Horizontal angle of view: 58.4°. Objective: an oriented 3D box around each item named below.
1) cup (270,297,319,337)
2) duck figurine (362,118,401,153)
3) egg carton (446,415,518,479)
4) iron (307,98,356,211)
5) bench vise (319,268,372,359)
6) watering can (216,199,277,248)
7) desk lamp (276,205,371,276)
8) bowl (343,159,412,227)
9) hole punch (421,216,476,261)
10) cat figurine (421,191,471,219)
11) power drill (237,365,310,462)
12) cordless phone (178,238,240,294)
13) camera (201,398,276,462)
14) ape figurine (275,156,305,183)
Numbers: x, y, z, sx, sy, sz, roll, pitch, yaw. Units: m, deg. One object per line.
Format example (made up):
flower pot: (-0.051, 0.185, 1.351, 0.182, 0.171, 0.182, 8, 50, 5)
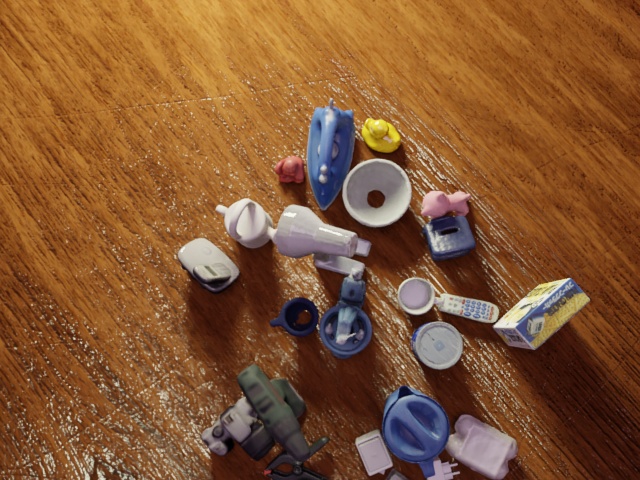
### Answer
cup: (-0.057, 0.188, 1.364, 0.117, 0.095, 0.092, -15, 81, 2)
duck figurine: (0.153, -0.266, 1.418, 0.104, 0.086, 0.077, 32, 85, 8)
egg carton: (0.367, 0.474, 1.306, 0.150, 0.069, 0.107, 26, 85, 7)
iron: (0.020, -0.210, 1.392, 0.118, 0.141, 0.258, 5, 82, 5)
bench vise: (0.052, 0.167, 1.296, 0.121, 0.220, 0.207, -7, 81, 3)
watering can: (-0.166, -0.042, 1.354, 0.172, 0.194, 0.101, 3, 82, 5)
desk lamp: (0.012, 0.005, 1.325, 0.203, 0.213, 0.118, 15, 83, 6)
bowl: (0.139, -0.109, 1.403, 0.167, 0.075, 0.167, -1, 82, 4)
hole punch: (0.306, -0.008, 1.368, 0.108, 0.091, 0.101, -14, 81, 2)
cat figurine: (0.298, -0.089, 1.367, 0.127, 0.118, 0.067, -11, 81, 3)
power drill: (-0.090, 0.378, 1.281, 0.075, 0.208, 0.229, -40, 81, -2)
cordless phone: (-0.277, 0.057, 1.352, 0.147, 0.185, 0.094, 39, 86, 9)
camera: (-0.182, 0.457, 1.331, 0.143, 0.101, 0.136, -43, 81, -3)
ape figurine: (-0.072, -0.177, 1.418, 0.077, 0.092, 0.076, 41, 87, 9)
